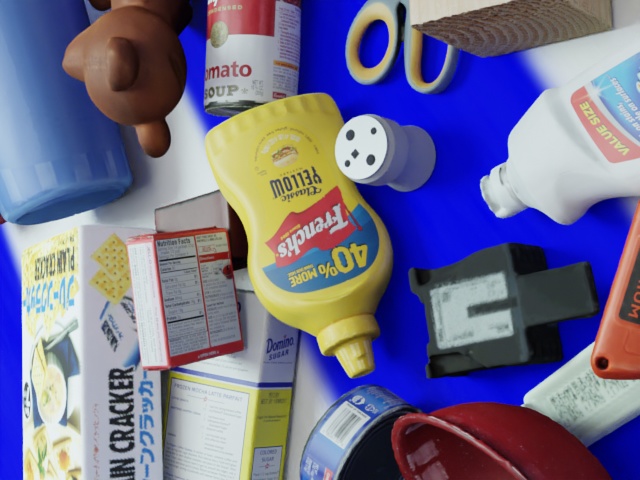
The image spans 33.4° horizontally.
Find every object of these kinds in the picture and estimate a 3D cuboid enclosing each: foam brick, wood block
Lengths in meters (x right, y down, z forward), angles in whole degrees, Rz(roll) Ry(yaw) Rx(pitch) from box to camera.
[{"bbox_3d":[-0.076,-0.004,0.785,0.078,0.052,0.051,-15,77,38],"label":"foam brick"},{"bbox_3d":[0.109,-0.225,0.633,0.091,0.090,0.206,-7,81,38],"label":"wood block"}]

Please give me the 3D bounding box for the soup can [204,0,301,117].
[{"bbox_3d":[-0.048,-0.141,0.766,0.069,0.068,0.102,1,88,39],"label":"soup can"}]

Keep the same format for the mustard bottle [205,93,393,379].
[{"bbox_3d":[-0.005,0.001,0.710,0.096,0.058,0.192,-18,72,-7],"label":"mustard bottle"}]

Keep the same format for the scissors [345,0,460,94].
[{"bbox_3d":[0.052,-0.192,0.723,0.096,0.016,0.202,-14,77,36],"label":"scissors"}]

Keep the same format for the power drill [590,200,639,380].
[{"bbox_3d":[0.232,0.058,0.511,0.188,0.057,0.184,16,89,24],"label":"power drill"}]

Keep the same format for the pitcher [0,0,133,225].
[{"bbox_3d":[-0.242,-0.138,0.871,0.145,0.149,0.243,-20,86,14],"label":"pitcher"}]

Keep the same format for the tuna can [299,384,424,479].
[{"bbox_3d":[0.028,0.134,0.669,0.034,0.085,0.086,30,105,38],"label":"tuna can"}]

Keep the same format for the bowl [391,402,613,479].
[{"bbox_3d":[0.115,0.144,0.588,0.162,0.055,0.162,41,155,24],"label":"bowl"}]

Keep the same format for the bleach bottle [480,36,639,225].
[{"bbox_3d":[0.197,-0.066,0.568,0.251,0.067,0.102,-28,69,36],"label":"bleach bottle"}]

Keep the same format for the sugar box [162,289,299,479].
[{"bbox_3d":[-0.067,0.123,0.772,0.094,0.048,0.176,6,86,39],"label":"sugar box"}]

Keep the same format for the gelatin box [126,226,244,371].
[{"bbox_3d":[-0.090,0.038,0.716,0.030,0.073,0.089,-8,90,38],"label":"gelatin box"}]

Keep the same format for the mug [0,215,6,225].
[{"bbox_3d":[-0.314,-0.061,0.944,0.081,0.117,0.093,52,134,23],"label":"mug"}]
